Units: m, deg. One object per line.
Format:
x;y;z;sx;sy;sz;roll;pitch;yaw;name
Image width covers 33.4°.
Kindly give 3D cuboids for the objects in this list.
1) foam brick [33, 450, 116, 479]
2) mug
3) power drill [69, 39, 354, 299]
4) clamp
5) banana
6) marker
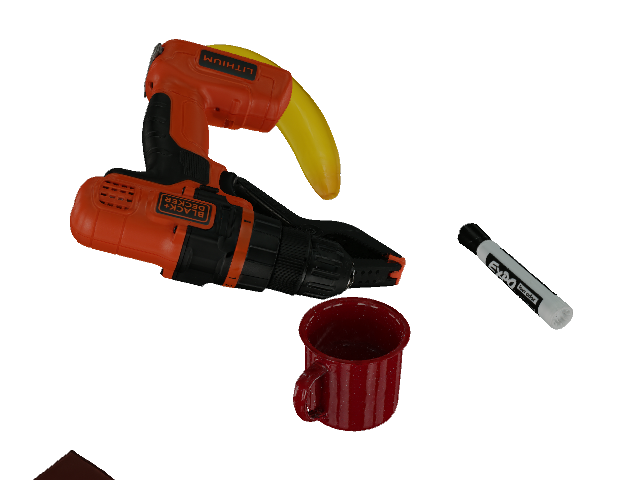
-0.095;0.138;0.452;0.078;0.051;0.052;25;45;32;foam brick
0.020;0.112;0.901;0.093;0.081;0.117;24;39;31;mug
-0.063;-0.049;0.726;0.184;0.187;0.057;15;-45;-12;power drill
-0.021;0.009;1.076;0.210;0.036;0.164;19;34;5;clamp
-0.046;-0.112;0.893;0.198;0.069;0.037;36;0;19;banana
0.135;0.022;0.757;0.020;0.020;0.121;0;30;-30;marker
